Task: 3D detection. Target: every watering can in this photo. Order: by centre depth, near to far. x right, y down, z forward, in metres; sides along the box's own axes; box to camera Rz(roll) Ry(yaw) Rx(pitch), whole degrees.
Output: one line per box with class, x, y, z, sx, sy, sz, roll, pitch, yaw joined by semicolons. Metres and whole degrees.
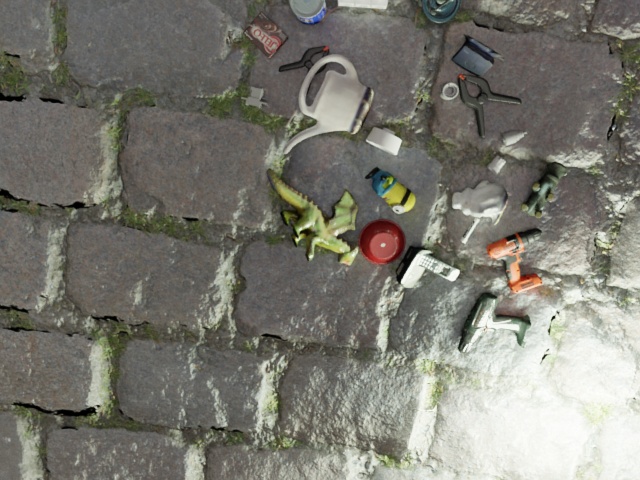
watering can;0.031;-0.399;1.616;0.224;0.105;0.344;23;104;-4

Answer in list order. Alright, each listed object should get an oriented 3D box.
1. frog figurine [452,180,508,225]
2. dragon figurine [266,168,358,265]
frog figurine;0.511;-0.134;1.647;0.160;0.120;0.139;22;70;6
dragon figurine;0.005;-0.086;1.703;0.244;0.123;0.406;-24;102;-10
